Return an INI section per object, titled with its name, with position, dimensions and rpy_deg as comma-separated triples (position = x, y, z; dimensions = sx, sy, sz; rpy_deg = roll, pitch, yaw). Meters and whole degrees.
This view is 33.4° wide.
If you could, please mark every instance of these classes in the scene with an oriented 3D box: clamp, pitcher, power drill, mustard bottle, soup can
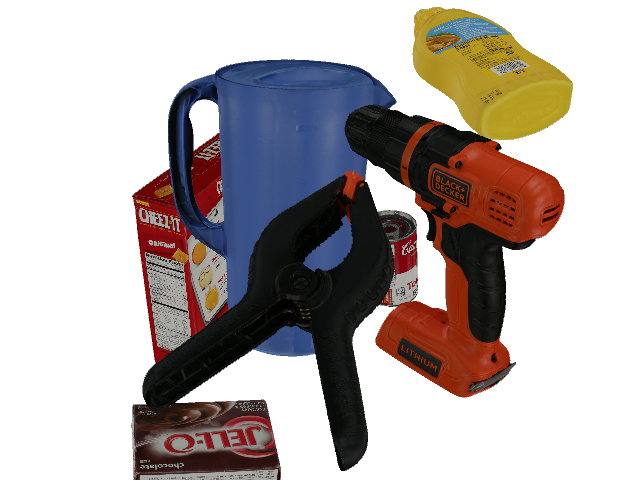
[clamp]
position = -0.002, 0.039, 0.562
dimensions = 0.120, 0.171, 0.039
rpy_deg = 25, -26, 18
[pitcher]
position = -0.035, -0.030, 0.913
dimensions = 0.149, 0.243, 0.144
rpy_deg = 20, 26, 41
[power drill]
position = 0.083, 0.006, 0.774
dimensions = 0.057, 0.188, 0.185
rpy_deg = -23, 38, -35
[mustard bottle]
position = 0.140, -0.166, 0.987
dimensions = 0.096, 0.058, 0.192
rpy_deg = -19, 43, -17
[soup can]
position = 0.087, 0.023, 1.325
dimensions = 0.068, 0.102, 0.068
rpy_deg = -4, 33, 2

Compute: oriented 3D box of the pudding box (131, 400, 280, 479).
[pudding box]
position = -0.092, 0.167, 0.845
dimensions = 0.113, 0.039, 0.090
rpy_deg = -3, 26, -10

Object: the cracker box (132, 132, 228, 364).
[cracker box]
position = -0.119, 0.015, 1.137
dimensions = 0.072, 0.214, 0.164
rpy_deg = 13, 34, 24
